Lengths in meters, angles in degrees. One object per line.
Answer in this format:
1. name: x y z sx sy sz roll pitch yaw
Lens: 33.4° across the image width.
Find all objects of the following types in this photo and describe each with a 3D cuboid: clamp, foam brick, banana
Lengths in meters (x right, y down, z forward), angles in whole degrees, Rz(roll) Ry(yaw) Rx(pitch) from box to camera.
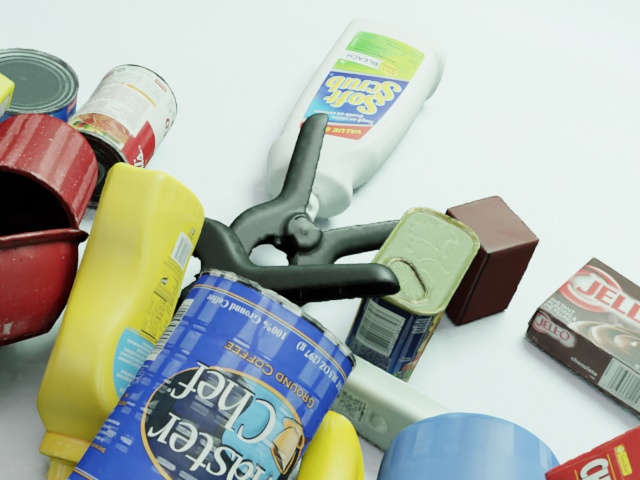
1. clamp: -0.073 0.051 0.691 0.210 0.036 0.164 25 75 29
2. clamp: -0.005 0.001 0.765 0.120 0.039 0.171 37 69 3
3. foam brick: 0.117 0.015 0.790 0.051 0.078 0.053 -15 51 -29
4. banana: -0.008 0.154 0.570 0.037 0.070 0.197 42 40 -15

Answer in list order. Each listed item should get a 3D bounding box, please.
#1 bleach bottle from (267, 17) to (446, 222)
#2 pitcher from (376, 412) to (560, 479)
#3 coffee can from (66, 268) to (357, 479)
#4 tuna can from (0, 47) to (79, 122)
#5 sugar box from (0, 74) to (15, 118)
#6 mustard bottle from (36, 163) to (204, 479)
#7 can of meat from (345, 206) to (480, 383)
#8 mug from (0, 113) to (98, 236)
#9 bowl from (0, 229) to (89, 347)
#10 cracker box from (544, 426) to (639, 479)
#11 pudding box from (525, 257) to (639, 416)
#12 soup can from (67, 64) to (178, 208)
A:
1. bleach bottle: 0.026 -0.092 0.888 0.102 0.068 0.250 22 44 5
2. pitcher: 0.057 0.207 0.537 0.149 0.145 0.242 27 37 -7
3. coffee can: -0.058 0.101 0.577 0.103 0.103 0.140 28 72 12
4. tuna can: -0.235 -0.114 0.843 0.086 0.034 0.086 9 42 -9
5. sugar box: -0.290 -0.059 0.697 0.093 0.048 0.176 33 61 -9
6. mustard bottle: -0.123 0.058 0.631 0.058 0.096 0.191 13 75 8
7. can of meat: 0.060 0.041 0.737 0.057 0.084 0.102 27 42 10
8. mug: -0.211 -0.030 0.731 0.117 0.093 0.081 -17 33 17
9. bowl: -0.211 0.039 0.629 0.161 0.162 0.055 -12 86 -29
10. cracker box: 0.212 0.212 0.535 0.213 0.072 0.164 37 31 -33
11. pudding box: 0.223 0.071 0.793 0.114 0.039 0.089 37 45 21
12. soup can: -0.156 -0.081 0.808 0.068 0.069 0.102 19 41 2
